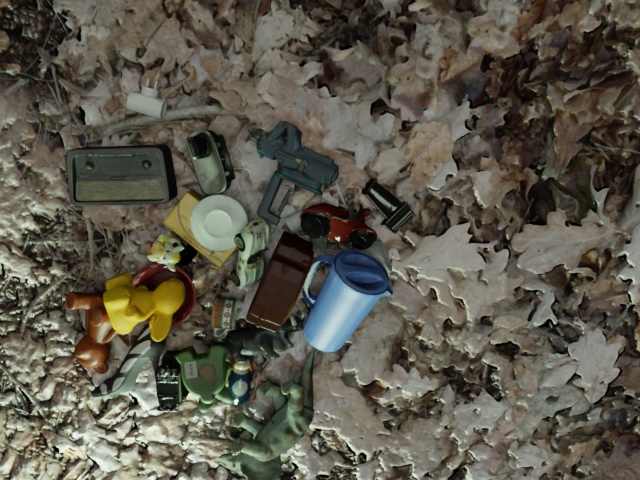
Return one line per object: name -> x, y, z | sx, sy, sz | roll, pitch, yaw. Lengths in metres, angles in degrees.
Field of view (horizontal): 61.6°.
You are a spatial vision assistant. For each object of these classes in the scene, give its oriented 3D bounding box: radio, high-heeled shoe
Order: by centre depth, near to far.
radio -> -0.453, -0.149, 1.231 | 0.230, 0.073, 0.131 | -2, 103, 0
high-heeled shoe -> -0.487, 0.301, 1.341 | 0.249, 0.086, 0.145 | -20, 74, 18

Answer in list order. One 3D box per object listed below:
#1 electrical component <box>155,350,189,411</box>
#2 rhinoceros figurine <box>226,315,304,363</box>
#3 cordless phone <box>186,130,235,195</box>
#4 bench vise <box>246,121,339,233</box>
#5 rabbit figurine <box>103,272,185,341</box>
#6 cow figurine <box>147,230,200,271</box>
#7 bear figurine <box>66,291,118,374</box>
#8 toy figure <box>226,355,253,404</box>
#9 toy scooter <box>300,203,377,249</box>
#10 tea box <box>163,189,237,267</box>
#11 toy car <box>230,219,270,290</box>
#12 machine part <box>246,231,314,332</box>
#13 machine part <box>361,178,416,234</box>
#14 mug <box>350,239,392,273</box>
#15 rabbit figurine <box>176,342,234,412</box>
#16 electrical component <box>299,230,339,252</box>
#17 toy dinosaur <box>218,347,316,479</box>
electrical component -> -0.353, 0.334, 1.306 | 0.058, 0.134, 0.114 | 3, 101, 1
rhinoceros figurine -> -0.131, 0.237, 1.302 | 0.190, 0.073, 0.112 | -13, 75, -8
cordless phone -> -0.247, -0.166, 1.172 | 0.089, 0.184, 0.146 | -15, 102, -1
bench vise -> -0.085, -0.137, 1.214 | 0.224, 0.129, 0.240 | 24, 97, -3
rabbit figurine -> -0.389, 0.149, 1.223 | 0.173, 0.122, 0.162 | -17, 105, -15
cow figurine -> -0.332, 0.032, 1.224 | 0.098, 0.167, 0.068 | 26, 96, -4
bear figurine -> -0.552, 0.227, 1.291 | 0.120, 0.132, 0.195 | 29, 97, 20
toy figure -> -0.197, 0.333, 1.348 | 0.064, 0.058, 0.154 | -1, 104, -39
toy scooter -> 0.052, -0.046, 1.242 | 0.184, 0.135, 0.075 | 17, 129, 13
tea box -> -0.267, -0.028, 1.261 | 0.169, 0.068, 0.098 | 38, 99, -7
toy car -> -0.160, 0.038, 1.240 | 0.056, 0.073, 0.201 | 35, 134, 24
machine part -> -0.087, 0.092, 1.219 | 0.087, 0.201, 0.201 | 25, 101, -6
machine part -> 0.156, -0.084, 1.265 | 0.084, 0.039, 0.139 | -40, 101, 13
mug -> 0.103, 0.045, 1.272 | 0.107, 0.081, 0.109 | -24, 110, 14
rabbit figurine -> -0.256, 0.319, 1.282 | 0.121, 0.170, 0.159 | -18, 84, -7
electrical component -> -0.003, -0.004, 1.290 | 0.094, 0.021, 0.063 | -2, 103, -1
toy dinosaur -> -0.094, 0.461, 1.349 | 0.405, 0.131, 0.192 | -44, 123, -1
